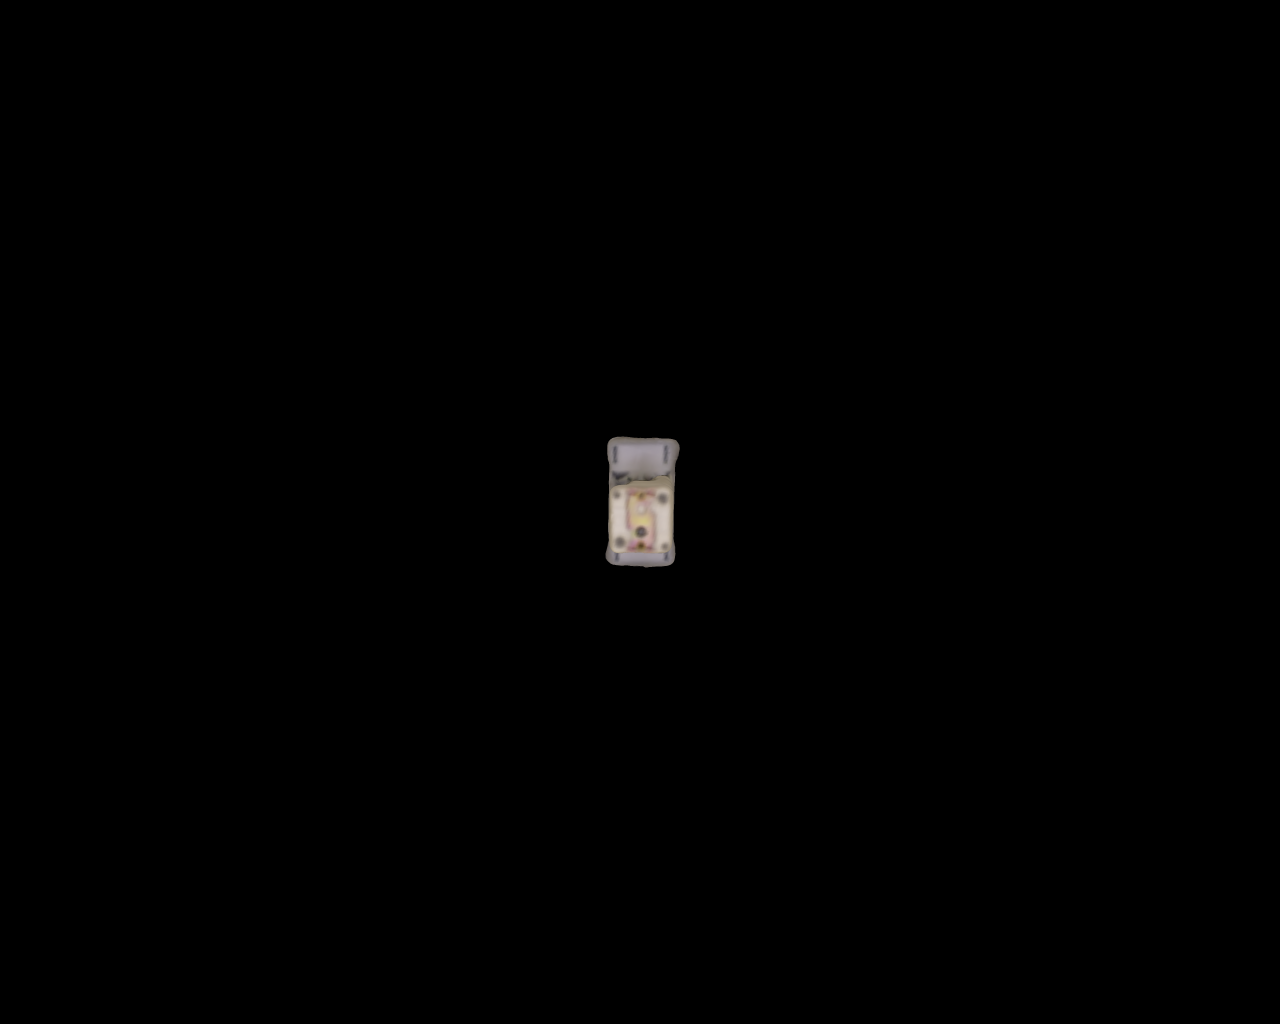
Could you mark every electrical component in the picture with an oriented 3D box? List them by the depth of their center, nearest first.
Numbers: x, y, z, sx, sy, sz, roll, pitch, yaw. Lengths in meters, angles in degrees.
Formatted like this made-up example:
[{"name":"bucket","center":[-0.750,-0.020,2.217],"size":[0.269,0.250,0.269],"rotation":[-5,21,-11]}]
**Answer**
[{"name":"electrical component","center":[0.001,-0.003,0.650],"size":[0.042,0.081,0.064],"rotation":[0,16,0]}]
